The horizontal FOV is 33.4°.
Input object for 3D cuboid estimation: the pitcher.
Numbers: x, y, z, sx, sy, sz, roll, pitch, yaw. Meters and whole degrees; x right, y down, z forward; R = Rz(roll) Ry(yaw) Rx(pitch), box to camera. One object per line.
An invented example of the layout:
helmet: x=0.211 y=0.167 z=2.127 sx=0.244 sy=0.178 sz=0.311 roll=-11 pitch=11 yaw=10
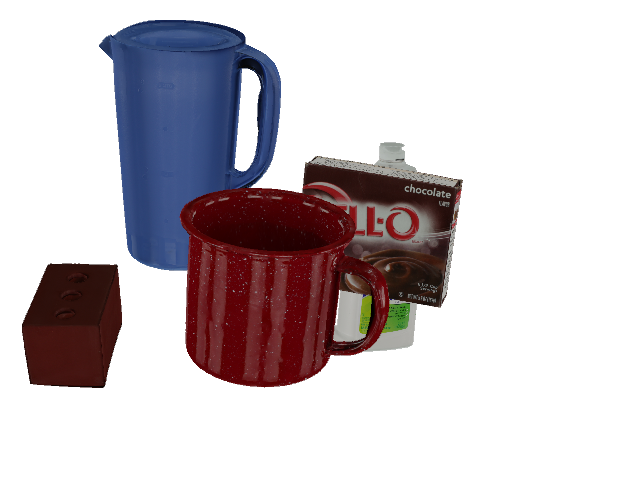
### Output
pitcher: x=-0.135 y=-0.095 z=1.086 sx=0.144 sy=0.243 sz=0.149 roll=-11 pitch=27 yaw=-28

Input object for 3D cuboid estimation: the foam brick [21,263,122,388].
foam brick: x=-0.171 y=0.058 z=0.742 sx=0.053 sy=0.051 sz=0.078 roll=1 pitch=31 yaw=-1

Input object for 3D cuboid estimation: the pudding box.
pudding box: x=0.041 y=-0.008 z=0.770 sx=0.113 sy=0.090 sz=0.039 roll=9 pitch=18 yaw=10

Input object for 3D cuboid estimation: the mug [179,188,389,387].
mug: x=-0.019 y=0.028 z=0.573 sx=0.117 sy=0.081 sz=0.093 roll=12 pitch=23 yaw=15

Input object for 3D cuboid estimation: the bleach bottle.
bleach bottle: x=0.072 y=0.007 z=1.299 sx=0.102 sy=0.251 sz=0.068 roll=-3 pitch=16 yaw=-18
